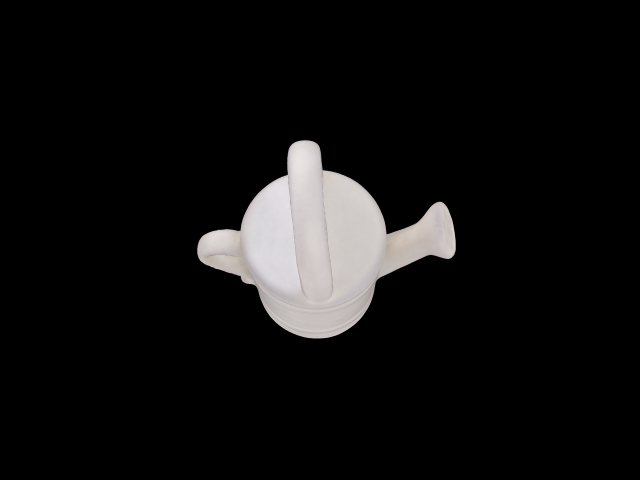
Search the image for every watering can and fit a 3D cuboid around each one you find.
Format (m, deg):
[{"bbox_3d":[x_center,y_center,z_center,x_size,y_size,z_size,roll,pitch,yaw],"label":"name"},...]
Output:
[{"bbox_3d":[0.003,-0.001,0.401,0.173,0.194,0.101,-23,72,-8],"label":"watering can"}]
